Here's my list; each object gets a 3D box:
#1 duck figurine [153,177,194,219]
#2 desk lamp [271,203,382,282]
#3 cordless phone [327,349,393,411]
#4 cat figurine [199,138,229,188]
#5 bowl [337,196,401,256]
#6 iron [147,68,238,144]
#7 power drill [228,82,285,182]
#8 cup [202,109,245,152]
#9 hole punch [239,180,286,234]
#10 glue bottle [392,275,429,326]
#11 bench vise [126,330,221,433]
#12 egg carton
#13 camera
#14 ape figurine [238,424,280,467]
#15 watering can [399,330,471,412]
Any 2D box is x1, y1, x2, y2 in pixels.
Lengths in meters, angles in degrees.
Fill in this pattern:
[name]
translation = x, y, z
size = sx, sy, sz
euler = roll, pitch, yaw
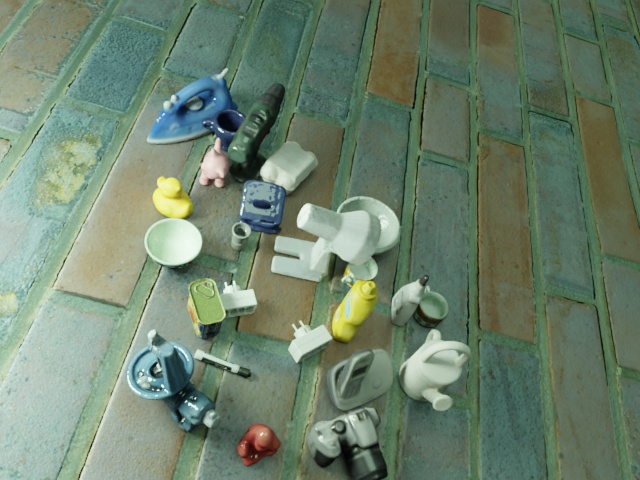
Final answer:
[duck figurine]
translation = -0.337, -0.104, 1.324
size = 0.104, 0.086, 0.078
euler = 38, 54, 9
[desk lamp]
translation = 0.012, 0.005, 1.284
size = 0.203, 0.213, 0.118
euler = 11, 55, -10
[cordless phone]
translation = 0.096, 0.262, 1.156
size = 0.148, 0.185, 0.094
euler = -19, 64, -27
[cat figurine]
translation = -0.252, -0.189, 1.389
size = 0.067, 0.117, 0.128
euler = 8, 55, -12
[bowl]
translation = 0.111, -0.022, 1.420
size = 0.168, 0.074, 0.167
euler = 9, 55, -12
[iron]
translation = -0.328, -0.344, 1.453
size = 0.118, 0.141, 0.259
euler = 44, 56, 13
[power drill]
translation = -0.159, -0.249, 1.402
size = 0.075, 0.208, 0.230
euler = 25, 53, 0
[cup]
translation = -0.245, -0.273, 1.461
size = 0.118, 0.095, 0.091
euler = 1, 57, -17
[hole punch]
translation = -0.136, -0.079, 1.368
size = 0.109, 0.091, 0.101
euler = 9, 55, -12
[glue bottle]
translation = 0.207, 0.126, 1.290
size = 0.037, 0.173, 0.078
euler = 14, 54, -8
[bench vise]
translation = -0.254, 0.244, 1.035
size = 0.207, 0.219, 0.121
euler = 25, 53, 0
[egg carton]
translation = -0.079, -0.187, 1.473
size = 0.107, 0.069, 0.150
euler = 34, 54, 6
[camera]
translation = 0.066, 0.404, 1.104
size = 0.143, 0.100, 0.136
euler = -12, 62, -24
[ape figurine]
translation = -0.111, 0.377, 1.071
size = 0.078, 0.092, 0.076
euler = 14, 54, -8
[watering can]
translation = 0.248, 0.268, 1.196
size = 0.101, 0.194, 0.172
euler = -8, 60, -22
